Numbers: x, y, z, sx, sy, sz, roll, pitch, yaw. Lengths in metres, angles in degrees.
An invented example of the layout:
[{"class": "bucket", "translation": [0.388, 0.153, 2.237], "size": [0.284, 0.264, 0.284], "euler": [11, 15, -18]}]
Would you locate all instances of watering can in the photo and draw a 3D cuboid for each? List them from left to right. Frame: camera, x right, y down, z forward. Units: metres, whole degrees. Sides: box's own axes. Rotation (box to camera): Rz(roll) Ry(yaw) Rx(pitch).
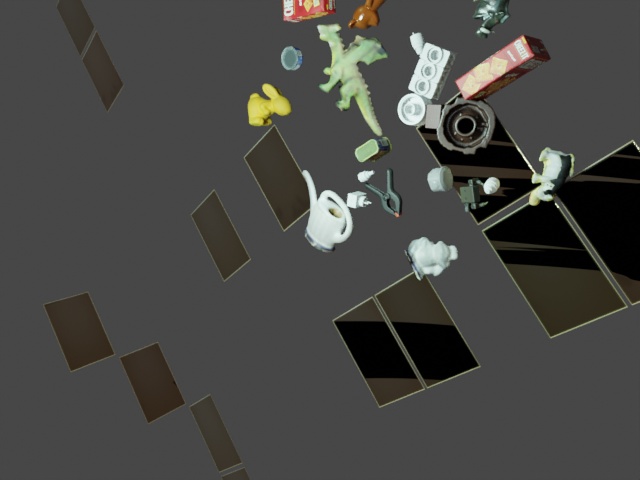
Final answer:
[{"class": "watering can", "translation": [0.006, -0.099, 1.976], "size": [0.353, 0.104, 0.220], "euler": [49, 127, 37]}]

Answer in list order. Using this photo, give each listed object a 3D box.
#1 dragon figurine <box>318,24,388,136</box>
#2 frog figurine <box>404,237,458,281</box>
[{"class": "dragon figurine", "translation": [0.132, -0.572, 1.756], "size": [0.411, 0.124, 0.238], "euler": [45, 129, 3]}, {"class": "frog figurine", "translation": [0.375, 0.050, 1.718], "size": [0.159, 0.121, 0.139], "euler": [-25, 72, 4]}]
